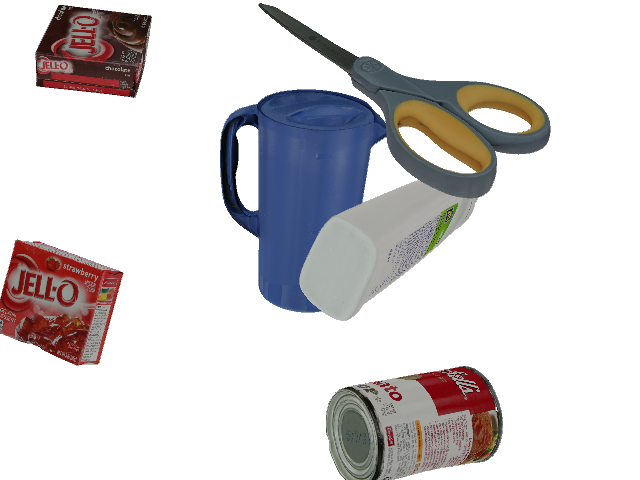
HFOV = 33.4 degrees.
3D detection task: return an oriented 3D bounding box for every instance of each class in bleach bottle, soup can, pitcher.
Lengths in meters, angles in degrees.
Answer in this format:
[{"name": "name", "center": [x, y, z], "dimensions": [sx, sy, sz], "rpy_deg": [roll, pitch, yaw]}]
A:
[{"name": "bleach bottle", "center": [0.085, -0.009, 1.061], "dimensions": [0.068, 0.103, 0.250], "rpy_deg": [38, 35, 20]}, {"name": "soup can", "center": [0.063, 0.126, 0.726], "dimensions": [0.102, 0.068, 0.069], "rpy_deg": [-5, 3, -30]}, {"name": "pitcher", "center": [-0.023, -0.045, 1.228], "dimensions": [0.144, 0.243, 0.149], "rpy_deg": [-20, 36, -41]}]

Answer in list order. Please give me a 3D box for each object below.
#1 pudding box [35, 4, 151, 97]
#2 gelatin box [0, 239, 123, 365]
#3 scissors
[{"name": "pudding box", "center": [-0.206, -0.175, 0.979], "dimensions": [0.090, 0.039, 0.113], "rpy_deg": [7, 32, -6]}, {"name": "gelatin box", "center": [-0.199, 0.046, 0.802], "dimensions": [0.089, 0.073, 0.030], "rpy_deg": [18, 4, 25]}, {"name": "scissors", "center": [0.048, -0.090, 0.586], "dimensions": [0.096, 0.016, 0.202], "rpy_deg": [-15, 44, -20]}]
